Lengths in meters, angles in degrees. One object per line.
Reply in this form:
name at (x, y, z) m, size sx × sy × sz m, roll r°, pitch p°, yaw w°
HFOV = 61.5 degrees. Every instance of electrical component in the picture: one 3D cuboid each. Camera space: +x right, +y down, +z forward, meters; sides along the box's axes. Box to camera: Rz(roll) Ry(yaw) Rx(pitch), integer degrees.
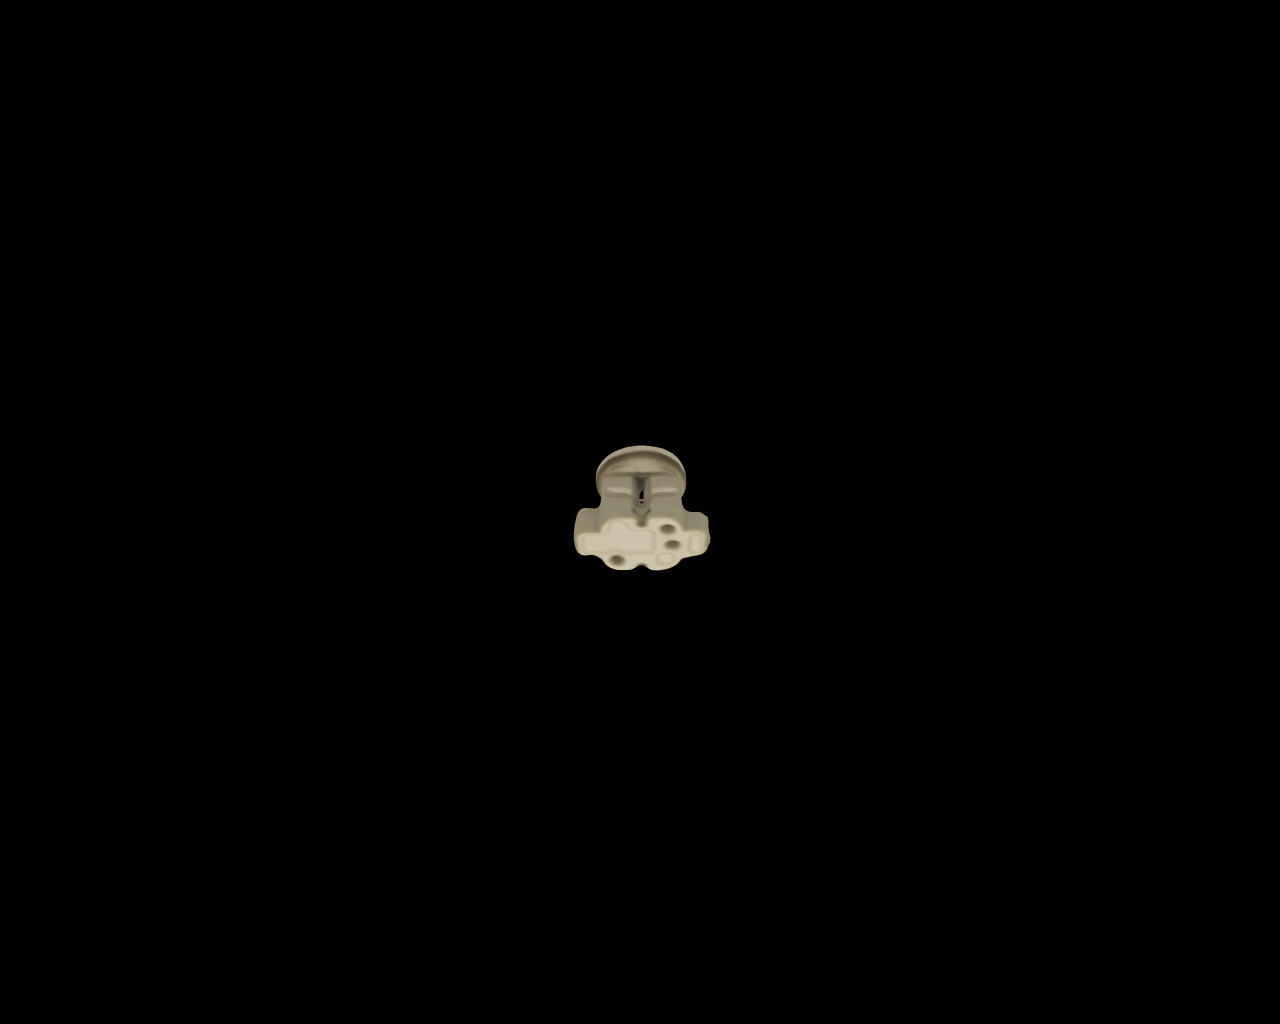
electrical component at (0.001, -0.003, 0.650) m, size 0.078 × 0.057 × 0.057 m, roll 0°, pitch -39°, yaw 0°
